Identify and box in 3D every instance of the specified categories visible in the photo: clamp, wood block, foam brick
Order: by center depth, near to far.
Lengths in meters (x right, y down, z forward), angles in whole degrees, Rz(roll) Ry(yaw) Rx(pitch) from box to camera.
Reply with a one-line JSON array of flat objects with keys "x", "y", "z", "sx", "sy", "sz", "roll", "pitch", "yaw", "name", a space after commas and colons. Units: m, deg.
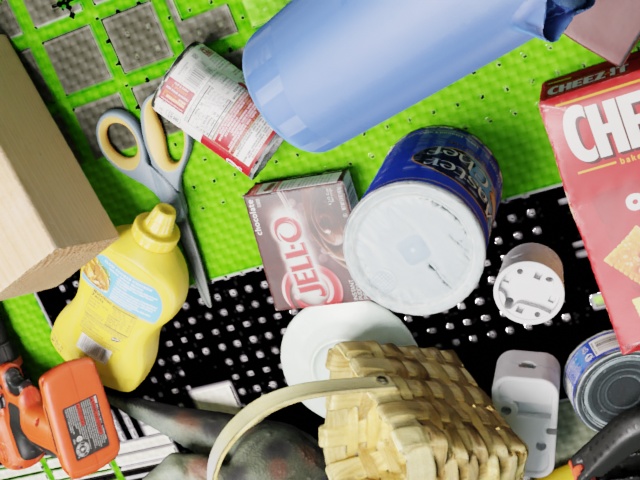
[{"x": 0.213, "y": -0.174, "z": 0.762, "sx": 0.051, "sy": 0.053, "sz": 0.078, "roll": 28, "pitch": 116, "yaw": 2, "name": "foam brick"}, {"x": 0.294, "y": 0.144, "z": 0.842, "sx": 0.210, "sy": 0.036, "sz": 0.164, "roll": -22, "pitch": 130, "yaw": 14, "name": "clamp"}, {"x": -0.269, "y": -0.062, "z": 0.889, "sx": 0.090, "sy": 0.090, "sz": 0.206, "roll": -34, "pitch": 82, "yaw": 25, "name": "wood block"}]

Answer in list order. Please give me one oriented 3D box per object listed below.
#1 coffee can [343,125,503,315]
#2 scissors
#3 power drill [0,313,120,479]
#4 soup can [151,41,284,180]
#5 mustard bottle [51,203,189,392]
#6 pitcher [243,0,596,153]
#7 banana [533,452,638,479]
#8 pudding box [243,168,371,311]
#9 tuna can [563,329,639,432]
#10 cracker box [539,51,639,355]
[{"x": 0.082, "y": -0.019, "z": 0.815, "sx": 0.103, "sy": 0.140, "sz": 0.103, "roll": 6, "pitch": 114, "yaw": 13, "name": "coffee can"}, {"x": -0.146, "y": -0.035, "z": 0.942, "sx": 0.096, "sy": 0.016, "sz": 0.202, "roll": 5, "pitch": 114, "yaw": 15, "name": "scissors"}, {"x": -0.266, "y": 0.137, "z": 0.986, "sx": 0.188, "sy": 0.057, "sz": 0.184, "roll": 3, "pitch": 113, "yaw": 50, "name": "power drill"}, {"x": -0.077, "y": -0.105, "z": 0.863, "sx": 0.102, "sy": 0.068, "sz": 0.069, "roll": 35, "pitch": 117, "yaw": -1, "name": "soup can"}, {"x": -0.169, "y": 0.043, "z": 0.947, "sx": 0.096, "sy": 0.058, "sz": 0.192, "roll": 34, "pitch": 124, "yaw": 6, "name": "mustard bottle"}, {"x": 0.059, "y": -0.170, "z": 0.762, "sx": 0.243, "sy": 0.149, "sz": 0.145, "roll": -29, "pitch": 107, "yaw": 35, "name": "pitcher"}, {"x": 0.232, "y": 0.224, "z": 0.935, "sx": 0.198, "sy": 0.037, "sz": 0.069, "roll": -19, "pitch": 106, "yaw": 22, "name": "banana"}, {"x": -0.006, "y": 0.001, "z": 0.905, "sx": 0.090, "sy": 0.039, "sz": 0.113, "roll": -8, "pitch": 110, "yaw": 18, "name": "pudding box"}, {"x": 0.245, "y": 0.117, "z": 0.874, "sx": 0.086, "sy": 0.034, "sz": 0.086, "roll": -1, "pitch": 115, "yaw": -3, "name": "tuna can"}, {"x": 0.273, "y": -0.036, "z": 0.794, "sx": 0.164, "sy": 0.072, "sz": 0.213, "roll": -17, "pitch": 107, "yaw": 21, "name": "cracker box"}]
